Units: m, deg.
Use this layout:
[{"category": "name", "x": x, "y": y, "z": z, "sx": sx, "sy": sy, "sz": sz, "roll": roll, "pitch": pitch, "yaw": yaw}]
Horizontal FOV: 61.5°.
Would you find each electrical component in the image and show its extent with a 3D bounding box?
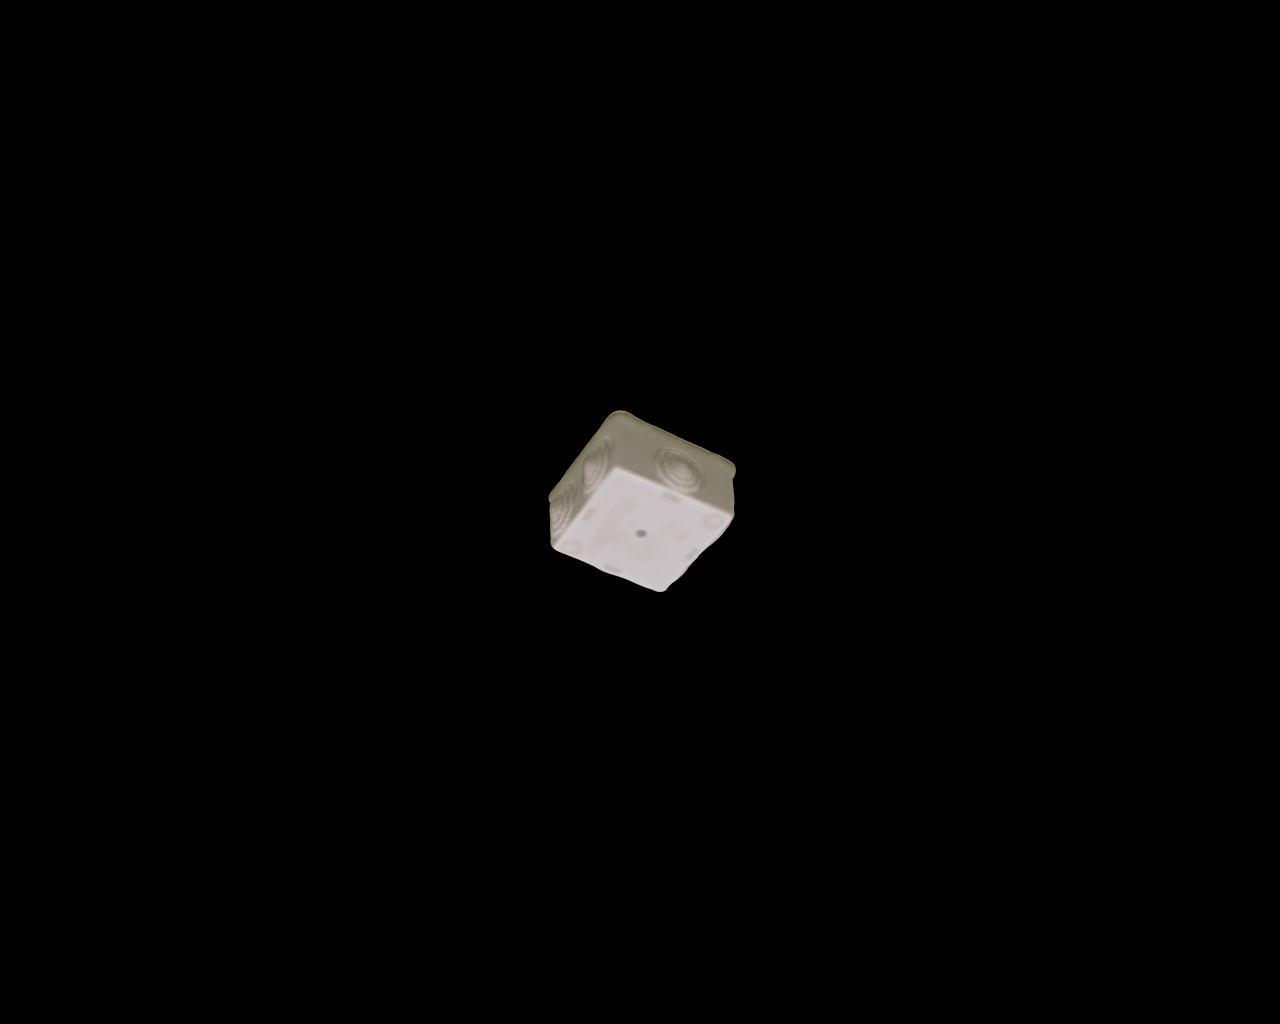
[{"category": "electrical component", "x": 0.001, "y": -0.003, "z": 0.650, "sx": 0.100, "sy": 0.048, "sz": 0.099, "roll": 24, "pitch": -50, "yaw": -22}]
